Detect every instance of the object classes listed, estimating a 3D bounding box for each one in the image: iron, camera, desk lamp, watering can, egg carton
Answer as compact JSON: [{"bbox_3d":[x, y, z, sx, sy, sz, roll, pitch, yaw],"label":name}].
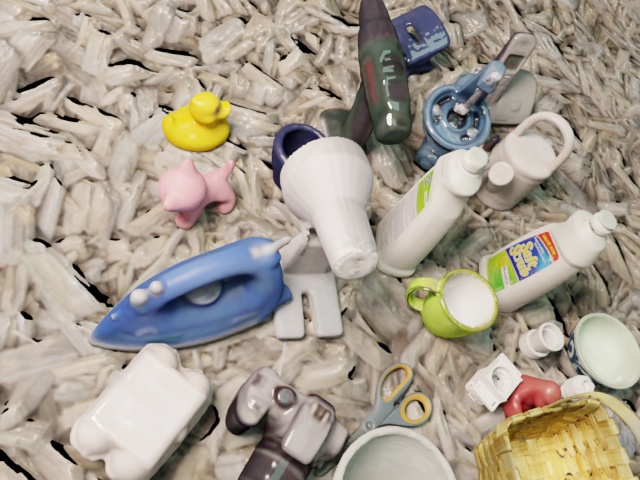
[{"bbox_3d":[-0.152,0.060,0.702,0.259,0.141,0.118,-20,72,-28],"label":"iron"},{"bbox_3d":[-0.051,0.241,0.671,0.143,0.100,0.137,35,57,-1],"label":"camera"},{"bbox_3d":[0.007,0.003,0.751,0.118,0.213,0.203,0,64,-21],"label":"desk lamp"},{"bbox_3d":[0.343,-0.133,0.963,0.101,0.194,0.173,34,57,-1],"label":"watering can"},{"bbox_3d":[-0.198,0.198,0.655,0.107,0.069,0.150,37,57,1],"label":"egg carton"}]

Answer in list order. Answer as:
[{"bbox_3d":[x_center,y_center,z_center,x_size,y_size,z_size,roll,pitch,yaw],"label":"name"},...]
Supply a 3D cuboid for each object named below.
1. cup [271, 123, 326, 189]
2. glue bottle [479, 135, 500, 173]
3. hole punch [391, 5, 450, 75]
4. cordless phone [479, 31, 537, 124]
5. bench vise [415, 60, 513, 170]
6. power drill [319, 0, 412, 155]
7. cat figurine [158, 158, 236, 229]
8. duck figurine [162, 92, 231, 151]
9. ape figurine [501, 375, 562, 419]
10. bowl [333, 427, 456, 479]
[{"bbox_3d":[-0.032,-0.102,0.861,0.092,0.095,0.117,-9,68,-25],"label":"cup"},{"bbox_3d":[0.238,-0.114,0.925,0.078,0.173,0.037,-8,67,-24],"label":"glue bottle"},{"bbox_3d":[0.178,-0.378,1.088,0.101,0.091,0.108,-21,73,-28],"label":"hole punch"},{"bbox_3d":[0.362,-0.302,1.064,0.148,0.185,0.094,-3,65,-22],"label":"cordless phone"},{"bbox_3d":[0.241,-0.245,0.967,0.122,0.219,0.207,16,59,-13],"label":"bench vise"},{"bbox_3d":[0.070,-0.230,0.899,0.076,0.208,0.229,-5,66,-23],"label":"power drill"},{"bbox_3d":[-0.169,-0.072,0.778,0.128,0.117,0.067,-30,77,-31],"label":"cat figurine"},{"bbox_3d":[-0.180,-0.184,0.851,0.105,0.086,0.077,-10,68,-25],"label":"duck figurine"},{"bbox_3d":[0.308,0.227,0.823,0.078,0.092,0.076,10,61,-16],"label":"ape figurine"},{"bbox_3d":[0.082,0.319,0.697,0.168,0.074,0.167,9,61,-17],"label":"bowl"}]
